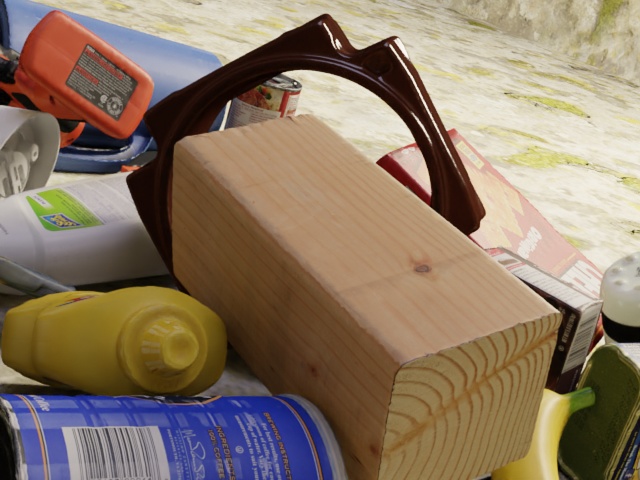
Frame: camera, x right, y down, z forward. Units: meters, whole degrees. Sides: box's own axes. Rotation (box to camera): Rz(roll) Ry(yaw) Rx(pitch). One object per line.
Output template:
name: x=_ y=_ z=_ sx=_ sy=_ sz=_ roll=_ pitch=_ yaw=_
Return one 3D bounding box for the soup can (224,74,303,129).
soup can: x=-0.063 y=-0.119 z=1.097 sx=0.068 sy=0.102 sz=0.068 roll=15 pitch=20 yaw=-6

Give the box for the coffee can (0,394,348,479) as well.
coffee can: x=-0.072 y=0.117 z=0.453 sx=0.140 sy=0.103 sz=0.103 roll=5 pitch=23 yaw=-30

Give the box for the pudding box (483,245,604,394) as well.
pudding box: x=0.133 y=0.073 z=0.726 sx=0.090 sy=0.113 sz=0.039 roll=31 pitch=27 yaw=35

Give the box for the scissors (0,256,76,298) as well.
scissors: x=-0.180 y=0.027 z=0.664 sx=0.096 sy=0.016 sz=0.201 roll=15 pitch=-12 yaw=41

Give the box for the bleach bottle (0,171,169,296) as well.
bleach bottle: x=-0.175 y=-0.007 z=0.766 sx=0.103 sy=0.068 sz=0.250 roll=31 pitch=26 yaw=36

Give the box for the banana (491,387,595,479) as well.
banana: x=0.131 y=0.145 z=0.595 sx=0.069 sy=0.037 sz=0.197 roll=-1 pitch=36 yaw=7

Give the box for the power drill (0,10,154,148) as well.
power drill: x=-0.228 y=-0.131 z=0.816 sx=0.184 sy=0.057 sz=0.188 roll=33 pitch=-15 yaw=-37

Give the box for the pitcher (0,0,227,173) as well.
pitcher: x=-0.212 y=-0.141 z=1.024 sx=0.242 sy=0.149 sz=0.145 roll=6 pitch=7 yaw=-36

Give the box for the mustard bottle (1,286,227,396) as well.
mustard bottle: x=-0.101 y=0.054 z=0.547 sx=0.096 sy=0.058 sz=0.192 roll=8 pitch=-6 yaw=-24

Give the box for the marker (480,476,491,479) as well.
marker: x=0.071 y=0.151 z=0.603 sx=0.120 sy=0.020 sz=0.020 roll=-3 pitch=28 yaw=-44

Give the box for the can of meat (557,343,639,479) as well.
can of meat: x=0.210 y=0.115 z=0.696 sx=0.083 sy=0.102 sz=0.057 roll=2 pitch=26 yaw=-31

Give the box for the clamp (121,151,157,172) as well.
clamp: x=-0.105 y=-0.055 z=0.986 sx=0.120 sy=0.039 sz=0.171 roll=24 pitch=26 yaw=32

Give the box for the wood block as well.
wood block: x=0.010 y=0.025 z=0.531 sx=0.090 sy=0.090 sz=0.206 roll=-15 pitch=38 yaw=-28

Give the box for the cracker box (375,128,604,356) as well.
cracker box: x=0.137 y=0.011 z=0.855 sx=0.214 sy=0.072 sz=0.164 roll=45 pitch=27 yaw=11
